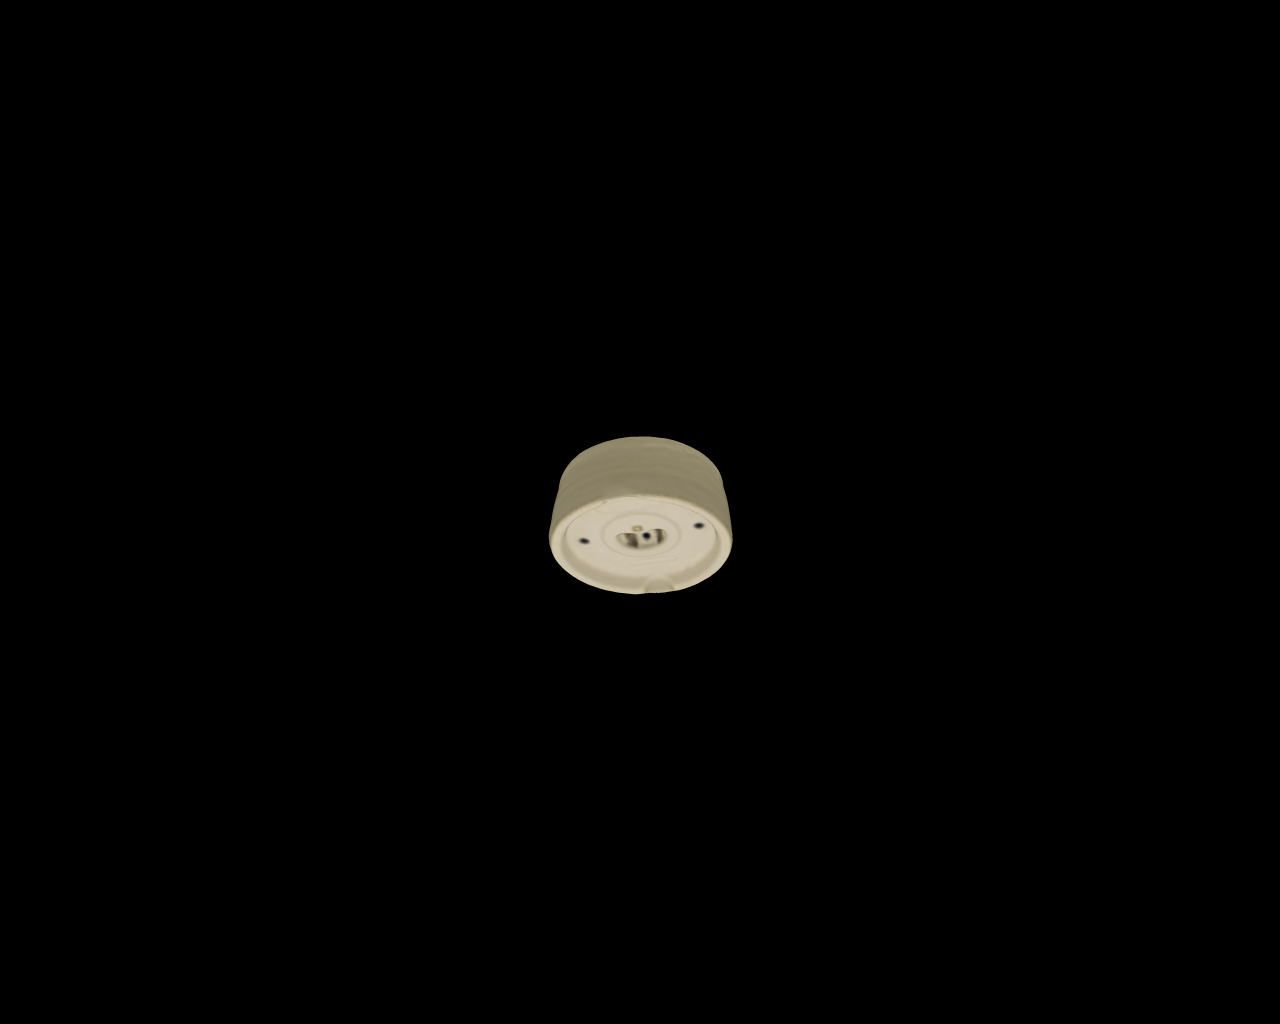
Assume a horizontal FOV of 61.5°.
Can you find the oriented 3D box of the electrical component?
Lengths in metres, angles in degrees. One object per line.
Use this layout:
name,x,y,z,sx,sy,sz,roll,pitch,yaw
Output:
electrical component,0.001,-0.003,0.650,0.108,0.060,0.108,0,-35,0
